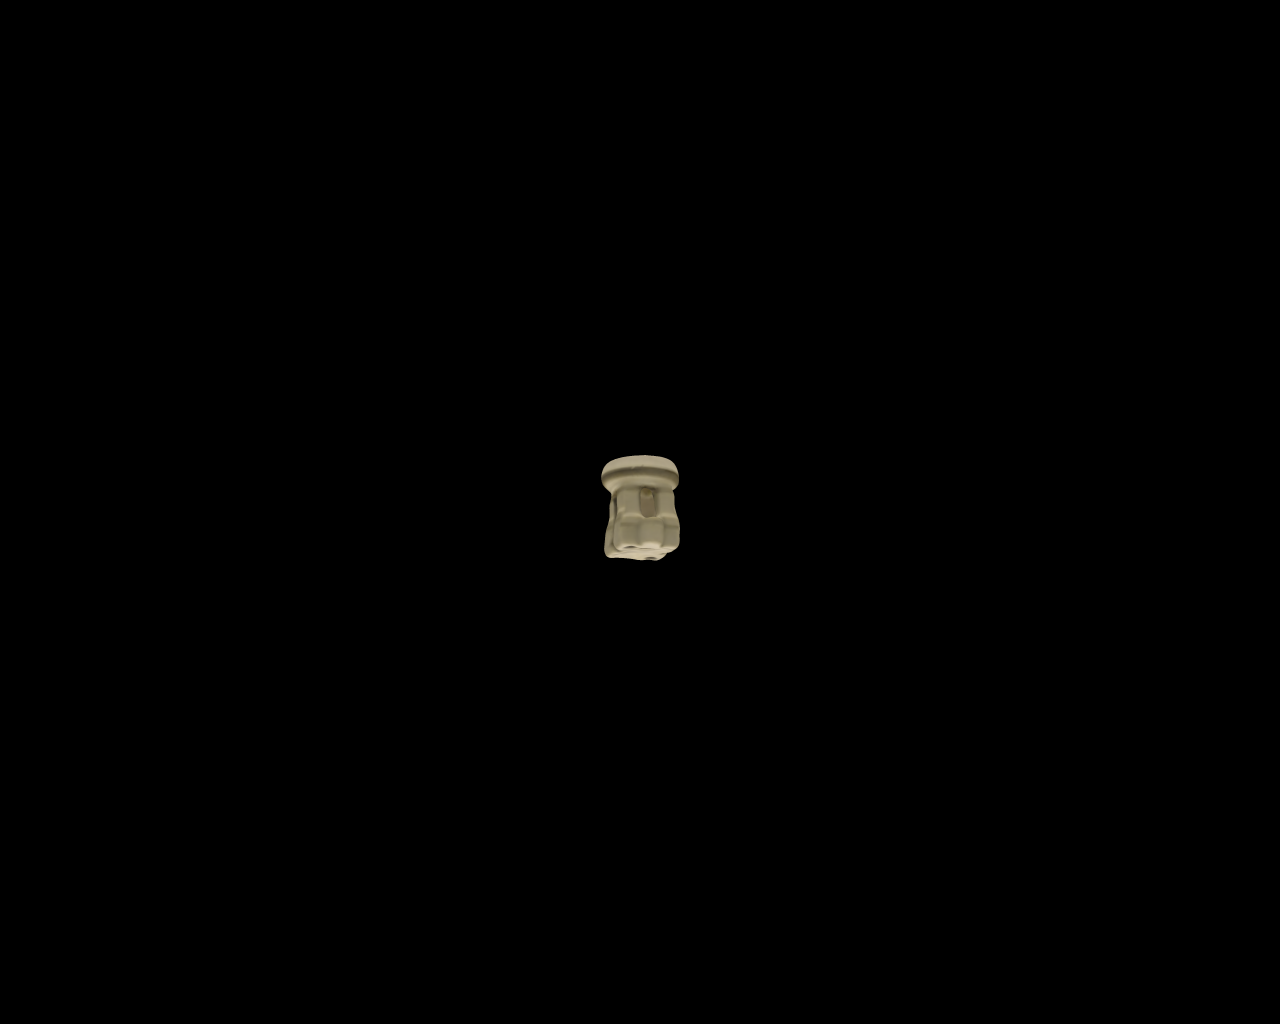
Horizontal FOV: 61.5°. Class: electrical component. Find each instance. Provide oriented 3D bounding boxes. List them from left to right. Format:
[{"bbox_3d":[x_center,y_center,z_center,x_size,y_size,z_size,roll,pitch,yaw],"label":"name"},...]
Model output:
[{"bbox_3d":[0.001,-0.003,0.650,0.048,0.055,0.066,4,-14,-15],"label":"electrical component"}]
